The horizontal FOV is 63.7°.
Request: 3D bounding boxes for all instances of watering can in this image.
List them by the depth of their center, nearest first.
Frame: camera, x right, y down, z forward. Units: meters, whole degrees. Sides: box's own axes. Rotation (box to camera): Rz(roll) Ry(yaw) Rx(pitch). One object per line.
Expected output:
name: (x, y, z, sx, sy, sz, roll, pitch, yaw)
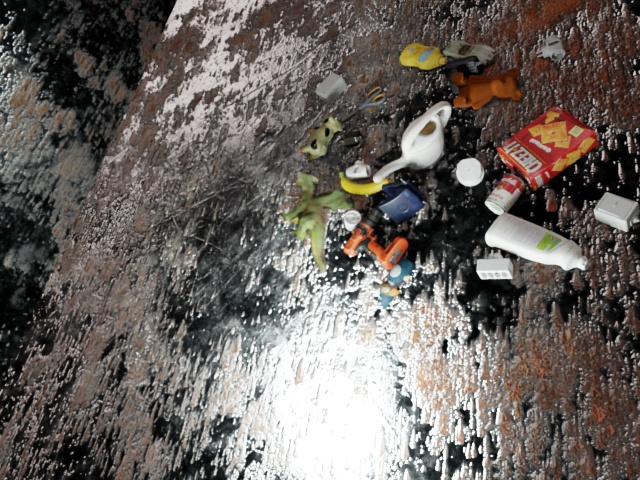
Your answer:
watering can: (0.297, -0.282, 1.621, 0.105, 0.221, 0.349, 40, 86, 25)

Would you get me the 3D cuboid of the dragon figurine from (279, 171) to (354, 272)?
dragon figurine: (0.005, -0.089, 1.768, 0.243, 0.120, 0.418, -35, 55, -3)
